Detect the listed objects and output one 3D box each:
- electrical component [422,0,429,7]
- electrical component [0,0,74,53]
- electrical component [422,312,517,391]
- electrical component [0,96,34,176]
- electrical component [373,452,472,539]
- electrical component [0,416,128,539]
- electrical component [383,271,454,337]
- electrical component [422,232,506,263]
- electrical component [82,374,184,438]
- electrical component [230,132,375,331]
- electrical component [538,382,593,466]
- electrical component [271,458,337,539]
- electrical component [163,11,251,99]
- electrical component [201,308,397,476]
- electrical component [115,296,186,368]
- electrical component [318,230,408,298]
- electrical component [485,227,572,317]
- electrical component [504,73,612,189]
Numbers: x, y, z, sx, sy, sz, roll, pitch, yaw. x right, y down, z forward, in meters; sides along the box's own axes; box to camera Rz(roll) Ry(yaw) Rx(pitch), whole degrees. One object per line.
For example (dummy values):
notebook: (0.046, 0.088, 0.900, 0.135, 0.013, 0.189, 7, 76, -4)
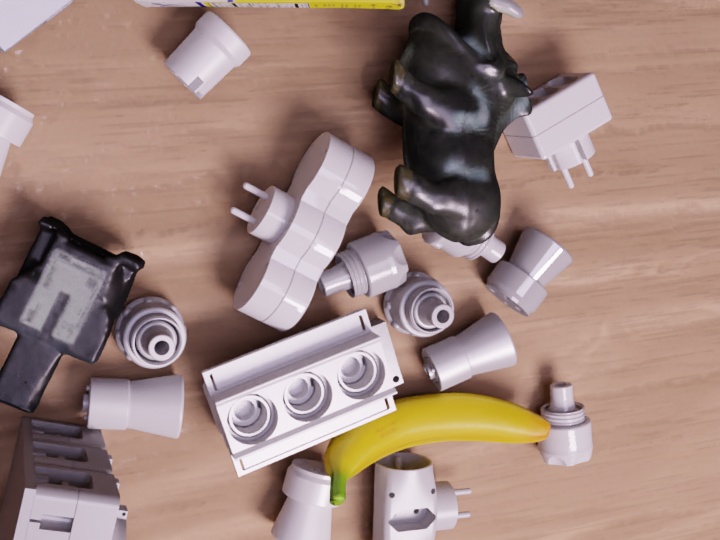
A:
electrical component: (0.035, -0.222, 0.749, 0.066, 0.047, 0.076, -8, 101, -19)
electrical component: (-0.231, -0.217, 0.647, 0.089, 0.062, 0.150, -41, 109, -10)
electrical component: (0.080, 0.064, 0.814, 0.065, 0.044, 0.044, -23, 105, -10)
electrical component: (-0.237, -0.083, 0.675, 0.045, 0.045, 0.055, 30, 87, -21)
electrical component: (0.049, 0.180, 0.819, 0.079, 0.043, 0.077, -1, 99, -20)
electrical component: (-0.188, 0.158, 0.673, 0.062, 0.150, 0.089, 12, 94, -19)
electrical component: (0.048, 0.028, 0.785, 0.048, 0.062, 0.048, -3, 99, -19)
electrical component: (0.080, -0.028, 0.797, 0.062, 0.048, 0.048, 32, 87, -24)
electrical component: (-0.155, 0.092, 0.734, 0.065, 0.044, 0.044, 4, 97, -15)
electrical component: (-0.053, -0.034, 0.744, 0.074, 0.052, 0.138, 28, 88, -21)
electrical component: (0.161, 0.120, 0.850, 0.043, 0.043, 0.062, -9, 100, -18)
electrical component: (-0.037, 0.171, 0.786, 0.045, 0.045, 0.055, 14, 93, -21)
electrical component: (-0.103, -0.142, 0.717, 0.046, 0.040, 0.040, -46, 110, -3)
electrical component: (-0.045, 0.082, 0.759, 0.121, 0.063, 0.078, -21, 105, -16)
electrical component: (-0.137, 0.045, 0.721, 0.048, 0.062, 0.048, -3, 100, -18)
electrical component: (0.000, 0.000, 0.773, 0.062, 0.043, 0.043, -22, 105, -14)
electrical component: (0.128, 0.002, 0.819, 0.045, 0.045, 0.055, 39, 85, -21)
electrical component: (0.153, -0.100, 0.811, 0.066, 0.047, 0.076, -31, 108, -13)
